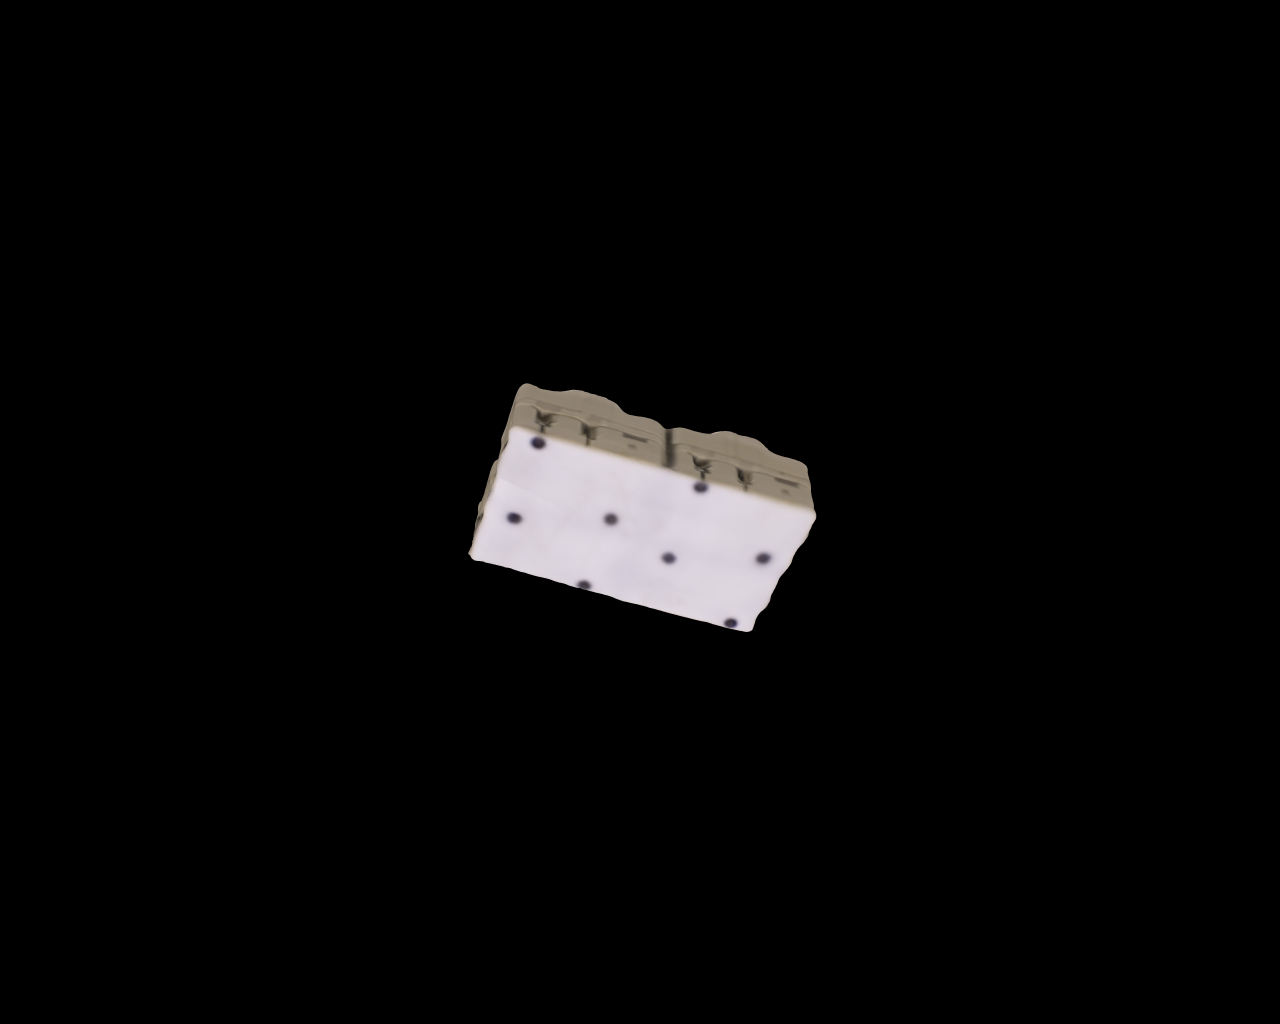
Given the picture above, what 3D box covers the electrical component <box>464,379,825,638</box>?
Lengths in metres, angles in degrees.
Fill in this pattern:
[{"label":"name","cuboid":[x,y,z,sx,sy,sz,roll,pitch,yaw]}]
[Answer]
[{"label":"electrical component","cuboid":[0.001,-0.003,0.650,0.186,0.105,0.060,15,36,-11]}]
